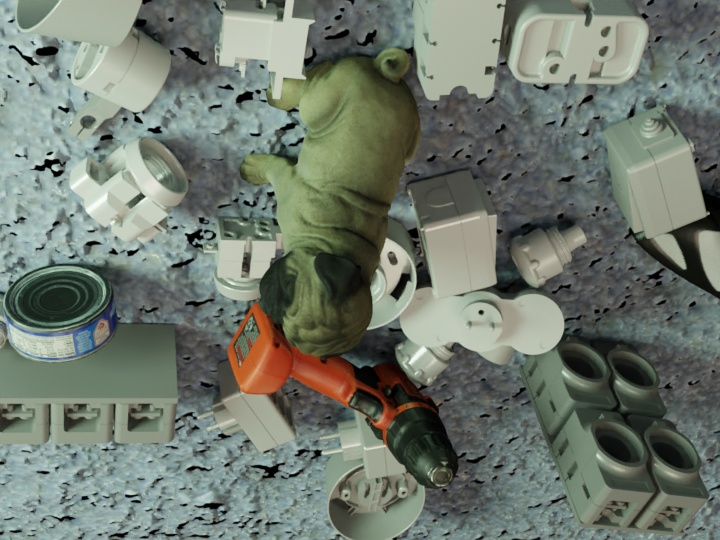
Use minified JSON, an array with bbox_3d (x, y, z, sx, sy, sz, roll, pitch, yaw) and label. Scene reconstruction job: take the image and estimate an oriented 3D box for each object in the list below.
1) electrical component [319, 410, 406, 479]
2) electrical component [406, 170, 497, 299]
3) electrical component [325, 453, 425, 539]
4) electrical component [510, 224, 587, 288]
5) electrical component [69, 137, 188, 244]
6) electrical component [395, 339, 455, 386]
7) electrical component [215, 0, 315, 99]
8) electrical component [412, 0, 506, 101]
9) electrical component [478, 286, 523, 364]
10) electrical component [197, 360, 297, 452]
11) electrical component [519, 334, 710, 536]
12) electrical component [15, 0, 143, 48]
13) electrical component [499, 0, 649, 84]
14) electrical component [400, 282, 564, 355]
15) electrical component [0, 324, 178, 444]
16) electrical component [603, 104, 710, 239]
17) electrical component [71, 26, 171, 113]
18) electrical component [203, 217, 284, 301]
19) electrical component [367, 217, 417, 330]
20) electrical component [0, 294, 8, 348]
[{"bbox_3d":[0.000,0.159,1.018,0.077,0.065,0.047,-10,131,-4],"label":"electrical component"},{"bbox_3d":[0.080,-0.025,0.880,0.061,0.061,0.096,-14,132,0],"label":"electrical component"},{"bbox_3d":[0.013,0.216,1.071,0.099,0.064,0.099,-6,131,-7],"label":"electrical component"},{"bbox_3d":[0.162,-0.017,0.917,0.062,0.048,0.048,-28,130,3],"label":"electrical component"},{"bbox_3d":[-0.166,-0.062,0.799,0.057,0.058,0.078,-34,129,20],"label":"electrical component"},{"bbox_3d":[0.066,0.070,0.972,0.062,0.048,0.048,-42,126,15],"label":"electrical component"},{"bbox_3d":[-0.067,-0.164,0.742,0.064,0.042,0.081,3,129,-12],"label":"electrical component"},{"bbox_3d":[0.067,-0.173,0.754,0.050,0.055,0.089,-4,131,-9],"label":"electrical component"},{"bbox_3d":[0.133,0.047,0.968,0.044,0.044,0.065,20,118,-26],"label":"electrical component"},{"bbox_3d":[-0.110,0.126,0.979,0.076,0.047,0.083,-22,131,7],"label":"electrical component"},{"bbox_3d":[0.227,0.141,0.971,0.105,0.186,0.060,10,128,-20],"label":"electrical component"},{"bbox_3d":[-0.168,-0.187,0.665,0.064,0.099,0.099,11,127,-29],"label":"electrical component"},{"bbox_3d":[0.149,-0.171,0.771,0.095,0.059,0.053,-1,130,-11],"label":"electrical component"},{"bbox_3d":[0.102,0.043,0.908,0.138,0.074,0.052,4,98,7],"label":"electrical component"},{"bbox_3d":[-0.231,0.096,0.898,0.150,0.089,0.061,2,130,-14],"label":"electrical component"},{"bbox_3d":[0.233,-0.082,0.864,0.061,0.061,0.096,-23,131,8],"label":"electrical component"},{"bbox_3d":[-0.162,-0.140,0.735,0.047,0.055,0.055,27,120,-34],"label":"electrical component"},{"bbox_3d":[-0.094,-0.009,0.868,0.066,0.048,0.055,1,122,-13],"label":"electrical component"},{"bbox_3d":[0.000,0.000,0.899,0.099,0.064,0.099,-2,118,-4],"label":"electrical component"},{"bbox_3d":[-0.296,0.047,0.861,0.035,0.061,0.035,-6,131,-7],"label":"electrical component"}]
